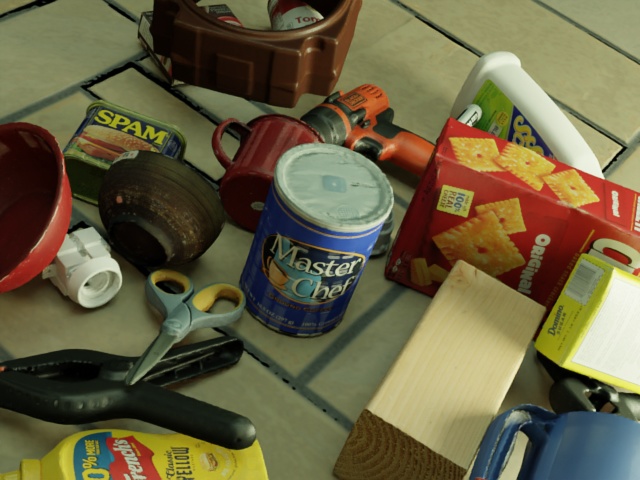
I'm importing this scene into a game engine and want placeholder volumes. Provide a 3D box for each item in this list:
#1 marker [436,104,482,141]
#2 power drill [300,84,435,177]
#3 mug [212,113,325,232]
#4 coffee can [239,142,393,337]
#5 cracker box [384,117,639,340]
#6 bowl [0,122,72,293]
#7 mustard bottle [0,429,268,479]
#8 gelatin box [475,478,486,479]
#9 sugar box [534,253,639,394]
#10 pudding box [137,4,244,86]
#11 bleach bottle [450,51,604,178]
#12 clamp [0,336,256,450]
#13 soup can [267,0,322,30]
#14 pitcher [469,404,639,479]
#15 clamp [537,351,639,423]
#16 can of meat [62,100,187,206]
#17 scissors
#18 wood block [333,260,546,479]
[{"bbox_3d":[0.146,-0.118,1.122,0.020,0.020,0.121,30,31,10],"label":"marker"},{"bbox_3d":[0.069,-0.085,1.100,0.188,0.057,0.184,35,39,14],"label":"power drill"},{"bbox_3d":[-0.054,-0.067,1.011,0.117,0.093,0.081,42,44,-18],"label":"mug"},{"bbox_3d":[-0.006,0.001,0.927,0.102,0.140,0.103,11,43,-11],"label":"coffee can"},{"bbox_3d":[0.183,0.003,0.982,0.213,0.164,0.072,23,44,3],"label":"cracker box"},{"bbox_3d":[-0.259,-0.015,0.874,0.162,0.055,0.162,-14,58,22],"label":"bowl"},{"bbox_3d":[-0.135,0.176,0.757,0.191,0.058,0.096,3,36,-18],"label":"mustard bottle"},{"bbox_3d":[0.135,0.202,0.694,0.089,0.030,0.073,14,46,12],"label":"gelatin box"},{"bbox_3d":[0.276,0.083,0.923,0.176,0.093,0.048,21,10,-34],"label":"sugar box"},{"bbox_3d":[-0.132,-0.217,1.179,0.113,0.039,0.090,-16,55,-33],"label":"pudding box"},{"bbox_3d":[0.248,-0.090,1.149,0.067,0.103,0.251,-10,49,-39],"label":"bleach bottle"},{"bbox_3d":[-0.150,0.108,0.819,0.210,0.036,0.164,4,16,-1],"label":"clamp"},{"bbox_3d":[-0.021,-0.242,1.229,0.068,0.069,0.102,4,46,-18],"label":"soup can"},{"bbox_3d":[0.170,0.242,0.757,0.149,0.145,0.242,11,40,24],"label":"pitcher"},{"bbox_3d":[0.246,0.143,0.920,0.120,0.039,0.171,22,18,3],"label":"clamp"},{"bbox_3d":[-0.187,-0.074,0.999,0.102,0.057,0.084,20,44,0],"label":"can of meat"},{"bbox_3d":[-0.131,0.063,0.866,0.096,0.016,0.201,25,23,20],"label":"scissors"},{"bbox_3d":[0.102,0.122,0.883,0.091,0.090,0.205,29,42,9],"label":"wood block"}]
